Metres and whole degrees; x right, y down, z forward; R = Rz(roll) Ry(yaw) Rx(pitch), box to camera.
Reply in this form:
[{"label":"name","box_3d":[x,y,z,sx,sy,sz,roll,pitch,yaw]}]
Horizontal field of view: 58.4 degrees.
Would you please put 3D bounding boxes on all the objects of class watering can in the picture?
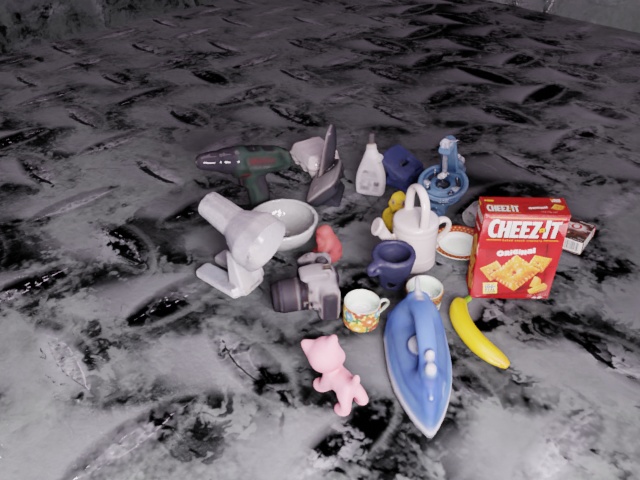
[{"label":"watering can","box_3d":[0.199,-0.029,1.235,0.173,0.194,0.100,-24,43,-27]}]

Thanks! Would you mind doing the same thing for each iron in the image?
[{"label":"iron","box_3d":[0.178,0.190,0.991,0.118,0.141,0.258,-2,37,0]}]

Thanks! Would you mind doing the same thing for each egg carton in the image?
[{"label":"egg carton","box_3d":[-0.013,-0.234,1.615,0.107,0.069,0.150,-21,41,-24]}]

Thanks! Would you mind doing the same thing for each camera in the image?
[{"label":"camera","box_3d":[-0.034,0.089,1.164,0.137,0.101,0.143,-8,38,-8]}]

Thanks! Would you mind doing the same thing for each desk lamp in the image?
[{"label":"desk lamp","box_3d":[-0.171,0.013,1.176,0.202,0.214,0.118,23,44,29]}]

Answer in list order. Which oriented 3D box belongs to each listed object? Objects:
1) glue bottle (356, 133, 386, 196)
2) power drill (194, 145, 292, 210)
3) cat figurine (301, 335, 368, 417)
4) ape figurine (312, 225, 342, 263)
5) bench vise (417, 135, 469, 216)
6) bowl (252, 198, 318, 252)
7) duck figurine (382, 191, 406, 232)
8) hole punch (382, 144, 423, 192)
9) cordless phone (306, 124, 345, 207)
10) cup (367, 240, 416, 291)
[{"label":"glue bottle","box_3d":[0.132,-0.196,1.475,0.078,0.173,0.037,10,39,15]},{"label":"power drill","box_3d":[-0.176,-0.135,1.376,0.230,0.209,0.075,-19,41,-22]},{"label":"cat figurine","box_3d":[0.025,0.217,0.980,0.067,0.118,0.127,-27,44,-29]},{"label":"ape figurine","box_3d":[0.012,0.005,1.282,0.076,0.092,0.078,10,39,15]},{"label":"bench vise","box_3d":[0.302,-0.174,1.401,0.121,0.220,0.207,5,38,9]},{"label":"bowl","box_3d":[-0.086,-0.023,1.335,0.167,0.075,0.167,-1,37,1]},{"label":"duck figurine","box_3d":[0.191,-0.079,1.391,0.077,0.086,0.104,7,38,11]},{"label":"hole punch","box_3d":[0.220,-0.196,1.539,0.100,0.091,0.109,23,43,29]},{"label":"cordless phone","box_3d":[0.014,-0.189,1.459,0.094,0.185,0.147,2,37,5]},{"label":"cup","box_3d":[0.143,0.066,1.194,0.118,0.095,0.091,-28,44,-30]}]
